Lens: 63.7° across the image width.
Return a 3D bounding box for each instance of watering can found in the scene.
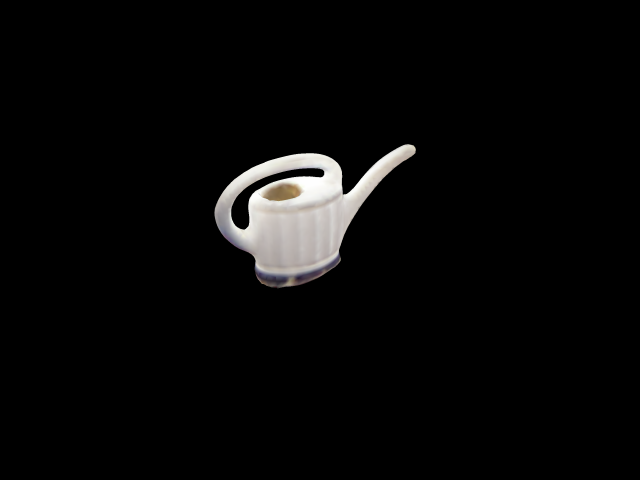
[{"bbox_3d":[0.003,-0.043,0.850,0.349,0.219,0.106,-13,34,-19],"label":"watering can"}]
